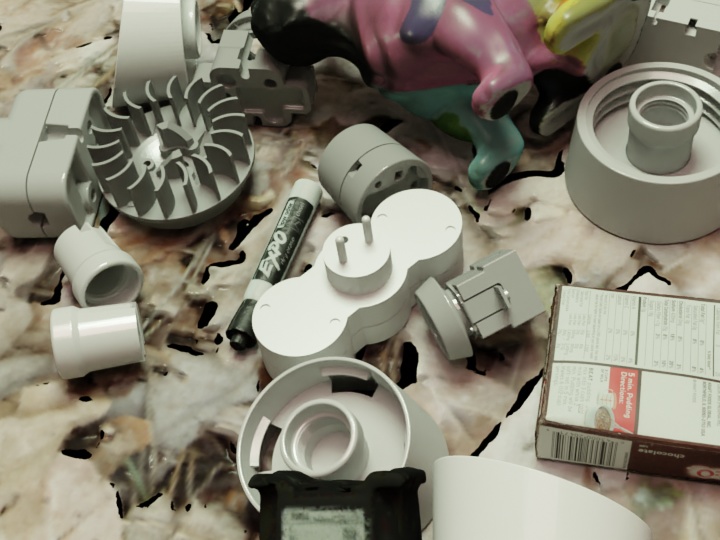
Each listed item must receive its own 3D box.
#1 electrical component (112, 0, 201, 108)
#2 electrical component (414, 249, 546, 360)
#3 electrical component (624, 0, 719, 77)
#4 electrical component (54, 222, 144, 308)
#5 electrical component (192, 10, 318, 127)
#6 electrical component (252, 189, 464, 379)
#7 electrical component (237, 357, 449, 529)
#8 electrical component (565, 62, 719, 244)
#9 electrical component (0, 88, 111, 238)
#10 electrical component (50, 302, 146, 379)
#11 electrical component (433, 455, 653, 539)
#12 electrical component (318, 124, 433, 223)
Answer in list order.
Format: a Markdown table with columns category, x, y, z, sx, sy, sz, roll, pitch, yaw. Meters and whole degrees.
| category | x | y | z | sx | sy | sz | roll | pitch | yaw |
| --- | --- | --- | --- | --- | --- | --- | --- | --- | --- |
| electrical component | -0.140 | -0.159 | 0.718 | 0.064 | 0.099 | 0.099 | -3 | 52 | -2 |
| electrical component | 0.063 | 0.018 | 0.582 | 0.055 | 0.066 | 0.048 | -28 | 93 | -3 |
| electrical component | 0.198 | -0.163 | 0.703 | 0.089 | 0.050 | 0.055 | 18 | 57 | 20 |
| electrical component | -0.155 | -0.002 | 0.634 | 0.040 | 0.040 | 0.046 | -32 | 51 | -16 |
| electrical component | -0.066 | -0.135 | 0.712 | 0.078 | 0.058 | 0.057 | 4 | 56 | 10 |
| electrical component | 0.000 | 0.000 | 0.590 | 0.138 | 0.073 | 0.052 | -38 | 58 | -20 |
| electrical component | -0.010 | 0.094 | 0.542 | 0.099 | 0.064 | 0.099 | -9 | 59 | 15 |
| electrical component | 0.177 | -0.076 | 0.634 | 0.108 | 0.060 | 0.108 | -4 | 53 | 5 |
| electrical component | -0.198 | -0.068 | 0.680 | 0.059 | 0.053 | 0.095 | -1 | 53 | 7 |
| electrical component | -0.146 | 0.038 | 0.603 | 0.046 | 0.040 | 0.040 | -9 | 52 | -7 |
| electrical component | 0.078 | 0.121 | 0.476 | 0.099 | 0.099 | 0.064 | 3 | 59 | 10 |
| electrical component | 0.008 | -0.055 | 0.644 | 0.055 | 0.055 | 0.047 | -32 | 52 | -16 |
